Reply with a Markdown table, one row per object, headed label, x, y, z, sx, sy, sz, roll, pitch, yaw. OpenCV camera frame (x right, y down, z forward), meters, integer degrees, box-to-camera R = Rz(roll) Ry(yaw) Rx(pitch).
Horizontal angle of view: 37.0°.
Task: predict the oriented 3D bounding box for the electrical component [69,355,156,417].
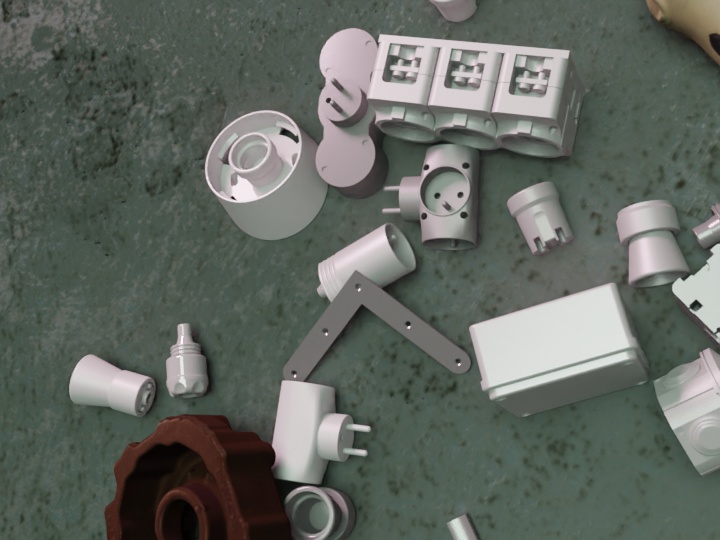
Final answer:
| label | x | y | z | sx | sy | sz | roll | pitch | yaw |
| --- | --- | --- | --- | --- | --- | --- | --- | --- | --- |
| electrical component | -0.210 | 0.102 | 0.923 | 0.065 | 0.044 | 0.044 | 14 | 83 | 16 |

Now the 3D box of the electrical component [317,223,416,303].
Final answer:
| label | x | y | z | sx | sy | sz | roll | pitch | yaw |
| --- | --- | --- | --- | --- | --- | --- | --- | --- | --- |
| electrical component | 0.000 | 0.000 | 0.870 | 0.081 | 0.043 | 0.043 | -30 | 70 | 22 |

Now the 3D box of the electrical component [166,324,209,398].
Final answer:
| label | x | y | z | sx | sy | sz | roll | pitch | yaw |
| --- | --- | --- | --- | --- | --- | --- | --- | --- | --- |
| electrical component | -0.147 | 0.076 | 0.911 | 0.035 | 0.035 | 0.061 | -11 | 72 | 16 |

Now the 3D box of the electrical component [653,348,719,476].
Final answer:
| label | x | y | z | sx | sy | sz | roll | pitch | yaw |
| --- | --- | --- | --- | --- | --- | --- | --- | --- | --- |
| electrical component | 0.244 | 0.099 | 0.747 | 0.051 | 0.080 | 0.080 | -30 | 70 | 17 |

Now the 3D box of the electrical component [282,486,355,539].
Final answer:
| label | x | y | z | sx | sy | sz | roll | pitch | yaw |
| --- | --- | --- | --- | --- | --- | --- | --- | --- | --- |
| electrical component | -0.032 | 0.190 | 0.833 | 0.045 | 0.055 | 0.045 | -4 | 77 | 18 |

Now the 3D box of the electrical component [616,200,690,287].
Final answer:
| label | x | y | z | sx | sy | sz | roll | pitch | yaw |
| --- | --- | --- | --- | --- | --- | --- | --- | --- | --- |
| electrical component | 0.218 | -0.019 | 0.801 | 0.045 | 0.045 | 0.055 | -13 | 74 | 16 |

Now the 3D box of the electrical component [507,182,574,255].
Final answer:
| label | x | y | z | sx | sy | sz | roll | pitch | yaw |
| --- | --- | --- | --- | --- | --- | --- | --- | --- | --- |
| electrical component | 0.141 | -0.040 | 0.835 | 0.040 | 0.040 | 0.046 | -24 | 77 | 12 |

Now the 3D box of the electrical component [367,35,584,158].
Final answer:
| label | x | y | z | sx | sy | sz | roll | pitch | yaw |
| --- | --- | --- | --- | --- | --- | --- | --- | --- | --- |
| electrical component | 0.091 | -0.132 | 0.845 | 0.150 | 0.089 | 0.061 | 10 | 81 | 21 |

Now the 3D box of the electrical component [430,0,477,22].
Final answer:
| label | x | y | z | sx | sy | sz | roll | pitch | yaw |
| --- | --- | --- | --- | --- | --- | --- | --- | --- | --- |
| electrical component | 0.077 | -0.232 | 0.896 | 0.040 | 0.046 | 0.040 | -4 | 77 | 18 |

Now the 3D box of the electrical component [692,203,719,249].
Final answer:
| label | x | y | z | sx | sy | sz | roll | pitch | yaw |
| --- | --- | --- | --- | --- | --- | --- | --- | --- | --- |
| electrical component | 0.275 | -0.037 | 0.785 | 0.062 | 0.043 | 0.043 | -29 | 70 | 13 |

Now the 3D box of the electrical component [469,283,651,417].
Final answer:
| label | x | y | z | sx | sy | sz | roll | pitch | yaw |
| --- | --- | --- | --- | --- | --- | --- | --- | --- | --- |
| electrical component | 0.146 | 0.060 | 0.773 | 0.109 | 0.109 | 0.056 | -18 | 70 | 15 |

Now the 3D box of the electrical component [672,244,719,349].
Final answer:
| label | x | y | z | sx | sy | sz | roll | pitch | yaw |
| --- | --- | --- | --- | --- | --- | --- | --- | --- | --- |
| electrical component | 0.271 | 0.033 | 0.764 | 0.050 | 0.056 | 0.089 | -43 | 68 | 6 |

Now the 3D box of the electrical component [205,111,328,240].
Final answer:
| label | x | y | z | sx | sy | sz | roll | pitch | yaw |
| --- | --- | --- | --- | --- | --- | --- | --- | --- | --- |
| electrical component | -0.081 | -0.084 | 0.921 | 0.099 | 0.064 | 0.099 | -10 | 61 | 18 |

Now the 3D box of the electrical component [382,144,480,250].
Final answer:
| label | x | y | z | sx | sy | sz | roll | pitch | yaw |
| --- | --- | --- | --- | --- | --- | --- | --- | --- | --- |
| electrical component | 0.056 | -0.057 | 0.865 | 0.079 | 0.044 | 0.077 | -1 | 78 | 19 |

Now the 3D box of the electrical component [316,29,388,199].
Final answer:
| label | x | y | z | sx | sy | sz | roll | pitch | yaw |
| --- | --- | --- | --- | --- | --- | --- | --- | --- | --- |
| electrical component | -0.010 | -0.135 | 0.889 | 0.052 | 0.074 | 0.138 | -2 | 77 | 19 |

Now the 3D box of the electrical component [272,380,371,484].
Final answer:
| label | x | y | z | sx | sy | sz | roll | pitch | yaw |
| --- | --- | --- | --- | --- | --- | --- | --- | --- | --- |
| electrical component | -0.030 | 0.131 | 0.853 | 0.079 | 0.043 | 0.077 | 5 | 79 | 20 |
